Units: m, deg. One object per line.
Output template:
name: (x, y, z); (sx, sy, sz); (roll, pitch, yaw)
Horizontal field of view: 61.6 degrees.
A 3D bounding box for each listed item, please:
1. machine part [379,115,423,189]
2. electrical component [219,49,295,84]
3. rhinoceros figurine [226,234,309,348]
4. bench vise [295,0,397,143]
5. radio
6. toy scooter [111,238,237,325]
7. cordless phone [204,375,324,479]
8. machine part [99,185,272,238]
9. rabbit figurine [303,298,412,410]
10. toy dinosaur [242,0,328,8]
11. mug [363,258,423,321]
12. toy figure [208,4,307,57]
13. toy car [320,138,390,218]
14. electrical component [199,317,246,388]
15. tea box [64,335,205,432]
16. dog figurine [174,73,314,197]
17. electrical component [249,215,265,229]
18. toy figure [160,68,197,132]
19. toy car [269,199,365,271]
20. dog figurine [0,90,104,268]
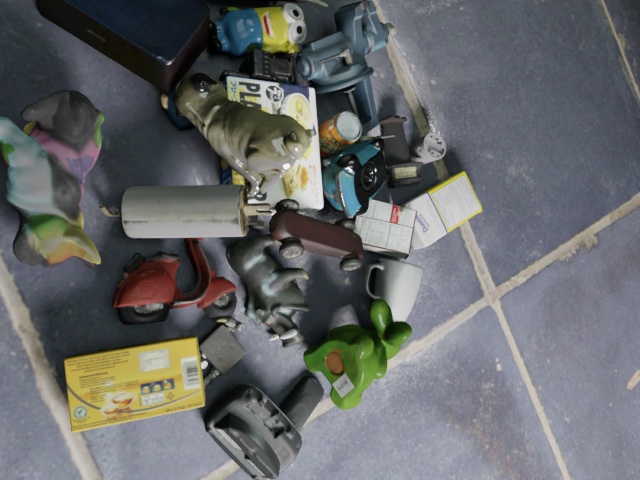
machine part: (0.155, -0.173, 1.050); (0.084, 0.039, 0.138); (-13, 90, -21)
electrical component: (-0.110, -0.282, 0.904); (0.119, 0.075, 0.047); (2, 79, -25)
rhinoceros figurine: (-0.078, 0.079, 0.857); (0.112, 0.073, 0.190); (-34, 97, -30)
bench vise: (0.065, -0.297, 0.982); (0.223, 0.129, 0.240); (-39, 121, -37)
radio: (-0.283, -0.335, 0.788); (0.229, 0.073, 0.131); (32, 65, -4)
toy scooter: (-0.212, 0.052, 0.789); (0.184, 0.075, 0.135); (-2, 83, -32)
cordless phone: (-0.073, 0.262, 0.838); (0.146, 0.089, 0.184); (49, 51, -9)
machine part: (-0.191, -0.041, 0.773); (0.243, 0.079, 0.079); (-2, 81, 1)
rabbit figurine: (0.078, 0.171, 0.898); (0.121, 0.159, 0.170); (43, 32, 23)
toy dinosaur: (-0.181, -0.475, 0.863); (0.404, 0.192, 0.131); (44, 20, -24)
mug: (0.127, 0.090, 0.964); (0.109, 0.081, 0.107); (14, 83, -31)
toy figure: (-0.107, -0.357, 0.914); (0.180, 0.089, 0.082); (-18, 128, -21)
toy car: (0.050, -0.117, 0.940); (0.162, 0.103, 0.109); (-49, 136, -39)
electrical component: (-0.155, 0.164, 0.816); (0.102, 0.045, 0.078); (-37, 98, -28)
tea box: (-0.246, 0.190, 0.727); (0.170, 0.068, 0.098); (-6, 84, -12)
dog figurine: (-0.116, -0.168, 0.758); (0.190, 0.172, 0.121); (44, 58, -17)
electrical component: (-0.127, -0.032, 0.855); (0.094, 0.063, 0.021); (7, 77, -29)
toy figure: (-0.227, -0.249, 0.846); (0.154, 0.058, 0.064); (70, 22, 0)
toy car: (-0.002, -0.003, 0.877); (0.202, 0.053, 0.089); (16, 54, -45)
dog figurine: (-0.344, -0.069, 0.724); (0.191, 0.108, 0.219); (-36, 103, -31)
